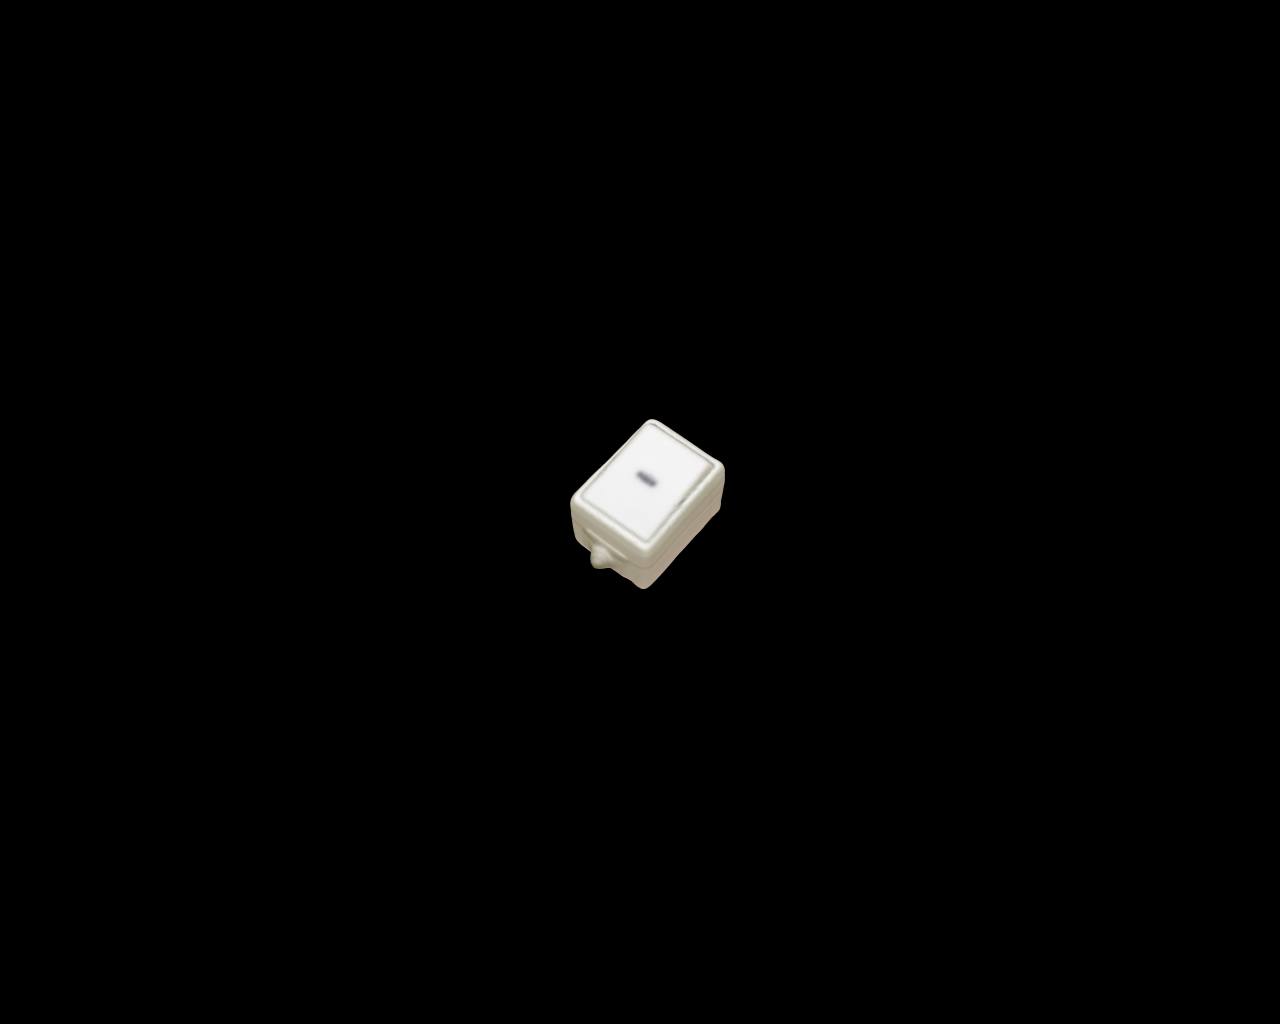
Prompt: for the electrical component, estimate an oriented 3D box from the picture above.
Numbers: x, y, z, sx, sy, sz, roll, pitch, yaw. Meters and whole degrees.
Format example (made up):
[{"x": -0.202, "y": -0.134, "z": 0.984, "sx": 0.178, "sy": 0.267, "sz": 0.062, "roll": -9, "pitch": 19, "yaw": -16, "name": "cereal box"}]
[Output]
[{"x": 0.001, "y": -0.003, "z": 0.650, "sx": 0.062, "sy": 0.096, "sz": 0.061, "roll": 36, "pitch": -24, "yaw": 18, "name": "electrical component"}]
